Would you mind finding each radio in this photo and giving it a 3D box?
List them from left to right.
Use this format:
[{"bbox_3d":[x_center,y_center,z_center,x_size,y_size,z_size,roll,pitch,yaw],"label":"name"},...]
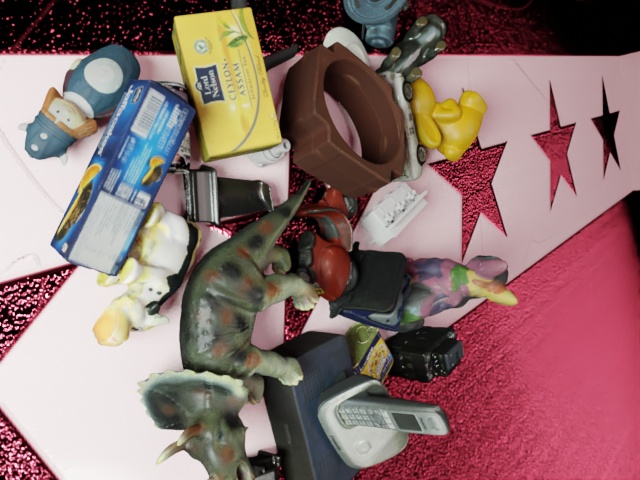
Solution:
[{"bbox_3d":[-0.004,0.257,0.805,0.131,0.073,0.229,-24,107,-46],"label":"radio"}]

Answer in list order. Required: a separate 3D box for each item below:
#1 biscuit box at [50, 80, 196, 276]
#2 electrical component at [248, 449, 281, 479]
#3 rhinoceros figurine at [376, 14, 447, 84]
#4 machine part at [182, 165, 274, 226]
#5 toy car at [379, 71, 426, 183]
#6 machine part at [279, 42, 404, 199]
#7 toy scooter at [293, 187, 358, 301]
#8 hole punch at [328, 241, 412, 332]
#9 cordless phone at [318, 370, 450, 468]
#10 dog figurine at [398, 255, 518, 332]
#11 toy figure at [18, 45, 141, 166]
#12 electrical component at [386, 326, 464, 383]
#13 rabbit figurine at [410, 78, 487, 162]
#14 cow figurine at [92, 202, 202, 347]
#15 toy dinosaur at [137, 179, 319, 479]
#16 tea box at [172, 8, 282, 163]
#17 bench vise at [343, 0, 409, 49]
[{"bbox_3d":[-0.208,-0.068,0.568,0.059,0.063,0.202,28,85,-41],"label":"biscuit box"},{"bbox_3d":[-0.108,0.327,0.708,0.119,0.048,0.074,9,80,-48],"label":"electrical component"},{"bbox_3d":[0.179,-0.352,1.004,0.073,0.112,0.190,40,71,-6],"label":"rhinoceros figurine"},{"bbox_3d":[-0.122,-0.059,0.717,0.139,0.039,0.084,-2,83,-46],"label":"machine part"},{"bbox_3d":[0.139,-0.202,0.973,0.056,0.074,0.201,-32,113,-43],"label":"toy car"},{"bbox_3d":[0.037,-0.180,0.828,0.201,0.087,0.201,27,54,-37],"label":"machine part"},{"bbox_3d":[-0.002,-0.002,0.816,0.135,0.075,0.184,16,73,-46],"label":"toy scooter"},{"bbox_3d":[0.087,0.082,0.882,0.092,0.116,0.142,54,48,-54],"label":"hole punch"},{"bbox_3d":[0.101,0.252,0.728,0.089,0.184,0.146,-51,125,-41],"label":"cordless phone"},{"bbox_3d":[0.230,0.089,0.956,0.191,0.219,0.108,-35,110,-43],"label":"dog figurine"},{"bbox_3d":[-0.253,-0.146,0.568,0.154,0.064,0.057,-61,174,-30],"label":"toy figure"},{"bbox_3d":[0.186,0.201,0.964,0.115,0.134,0.058,-28,109,-46],"label":"electrical component"},{"bbox_3d":[0.218,-0.238,1.056,0.173,0.122,0.162,36,72,-24],"label":"rabbit figurine"},{"bbox_3d":[-0.195,0.045,0.616,0.098,0.068,0.167,32,66,-48],"label":"cow figurine"},{"bbox_3d":[-0.110,0.091,0.670,0.192,0.131,0.404,21,68,-45],"label":"toy dinosaur"},{"bbox_3d":[-0.117,-0.190,0.672,0.098,0.068,0.169,-16,97,-18],"label":"tea box"},{"bbox_3d":[0.103,-0.457,0.901,0.240,0.129,0.223,17,94,-63],"label":"bench vise"}]
